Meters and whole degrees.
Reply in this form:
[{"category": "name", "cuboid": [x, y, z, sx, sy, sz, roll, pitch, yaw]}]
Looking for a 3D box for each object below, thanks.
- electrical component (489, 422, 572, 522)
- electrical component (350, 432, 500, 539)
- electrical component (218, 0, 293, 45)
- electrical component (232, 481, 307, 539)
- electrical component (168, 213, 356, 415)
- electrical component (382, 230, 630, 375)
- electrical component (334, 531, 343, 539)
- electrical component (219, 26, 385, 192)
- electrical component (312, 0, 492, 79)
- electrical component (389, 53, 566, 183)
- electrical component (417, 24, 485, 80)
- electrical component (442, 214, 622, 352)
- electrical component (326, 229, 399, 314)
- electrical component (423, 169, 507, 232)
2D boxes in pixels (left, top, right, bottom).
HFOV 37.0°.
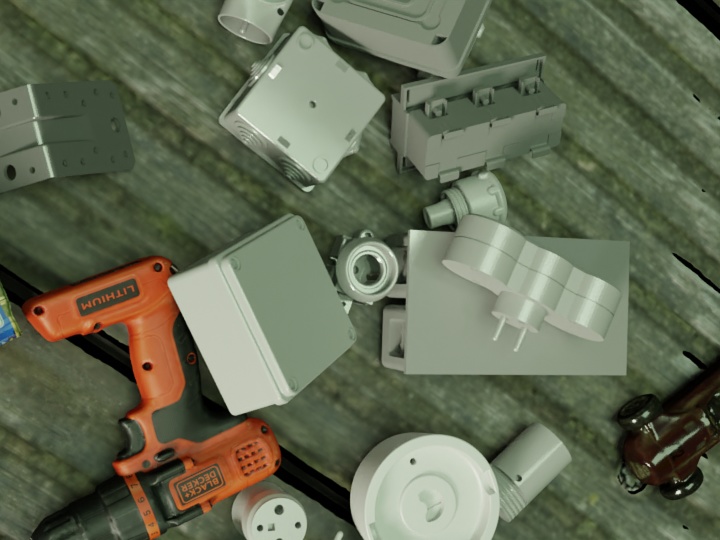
[{"category": "electrical component", "cuboid": [0.124, 0.164, 0.854, 0.081, 0.043, 0.043, -41, 102, -15]}, {"category": "electrical component", "cuboid": [0.045, 0.175, 0.817, 0.108, 0.060, 0.108, 0, 89, -19]}, {"category": "electrical component", "cuboid": [-0.085, -0.217, 0.784, 0.079, 0.044, 0.077, 24, 82, -17]}, {"category": "electrical component", "cuboid": [-0.066, 0.180, 0.782, 0.045, 0.055, 0.045, 0, 90, -19]}, {"category": "electrical component", "cuboid": [-0.066, 0.029, 0.756, 0.109, 0.056, 0.108, -37, 105, -58]}, {"category": "electrical component", "cuboid": [0.113, 0.027, 0.842, 0.186, 0.060, 0.105, 2, 89, -19]}, {"category": "electrical component", "cuboid": [-0.024, 0.235, 0.802, 0.077, 0.044, 0.079, 31, 79, -16]}, {"category": "electrical component", "cuboid": [-0.041, -0.119, 0.796, 0.100, 0.048, 0.099, 39, 78, -15]}, {"category": "electrical component", "cuboid": [0.032, -0.196, 0.791, 0.113, 0.057, 0.078, 21, 81, 20]}, {"category": "electrical component", "cuboid": [0.092, -0.113, 0.828, 0.121, 0.063, 0.078, -16, 135, -19]}, {"category": "electrical component", "cuboid": [0.065, -0.175, 0.837, 0.048, 0.048, 0.062, 25, 88, -17]}, {"category": "electrical component", "cuboid": [0.120, 0.022, 0.784, 0.138, 0.052, 0.073, 27, 81, -17]}, {"category": "electrical component", "cuboid": [0.000, 0.000, 0.806, 0.048, 0.055, 0.066, 23, 82, -17]}, {"category": "electrical component", "cuboid": [0.081, -0.049, 0.841, 0.062, 0.048, 0.048, -18, 96, -11]}]
